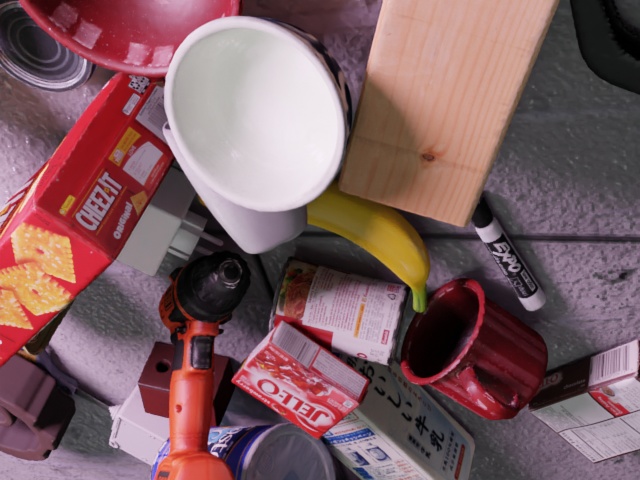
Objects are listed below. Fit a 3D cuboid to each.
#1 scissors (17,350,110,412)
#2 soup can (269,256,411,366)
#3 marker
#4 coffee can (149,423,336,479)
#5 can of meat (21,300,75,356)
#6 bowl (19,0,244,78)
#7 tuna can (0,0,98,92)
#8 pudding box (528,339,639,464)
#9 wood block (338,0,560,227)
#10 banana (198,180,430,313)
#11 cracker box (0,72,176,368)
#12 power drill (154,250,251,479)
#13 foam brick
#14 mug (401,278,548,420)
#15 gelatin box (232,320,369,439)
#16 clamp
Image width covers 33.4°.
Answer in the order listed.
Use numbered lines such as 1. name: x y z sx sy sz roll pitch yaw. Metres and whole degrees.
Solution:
1. scissors: -0.264 0.138 1.097 0.201 0.016 0.096 24 144 -5
2. soup can: 0.017 0.057 0.861 0.102 0.068 0.068 14 139 7
3. marker: 0.137 0.008 0.798 0.020 0.020 0.121 -14 129 33
4. coffee can: -0.070 0.216 0.945 0.141 0.102 0.102 -12 131 46
5. can of meat: -0.273 0.050 0.942 0.084 0.102 0.057 2 136 22
6. bowl: -0.117 -0.181 0.661 0.162 0.055 0.162 11 139 10
7. tuna can: -0.191 -0.145 0.746 0.086 0.033 0.086 11 139 10
8. pudding box: 0.243 0.136 0.883 0.090 0.039 0.114 38 138 -22
9. wood block: 0.078 -0.116 0.631 0.091 0.090 0.206 17 139 2
10. banana: 0.006 -0.013 0.800 0.198 0.037 0.070 28 109 -1
11. cracker box: -0.194 -0.014 0.792 0.072 0.164 0.214 38 136 -17
12. power drill: -0.092 0.108 0.835 0.057 0.187 0.185 5 166 -15
13. foam brick: -0.127 0.139 1.019 0.078 0.053 0.051 11 139 10
14. mug: 0.125 0.095 0.830 0.081 0.117 0.093 33 110 -23
15. gelatin box: -0.016 0.113 0.850 0.089 0.030 0.073 36 137 -6
16. clamp: 0.228 -0.109 0.621 0.165 0.036 0.209 -27 122 40
